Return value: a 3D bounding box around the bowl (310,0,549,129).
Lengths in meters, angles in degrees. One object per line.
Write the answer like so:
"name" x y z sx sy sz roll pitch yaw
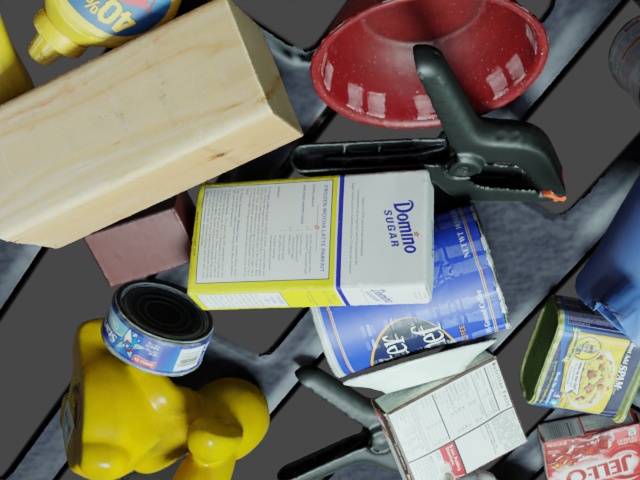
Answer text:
"bowl" 0.072 -0.140 0.732 0.162 0.055 0.162 -3 155 -1

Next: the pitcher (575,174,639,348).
"pitcher" 0.278 -0.041 0.673 0.145 0.149 0.243 22 115 1

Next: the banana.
"banana" -0.228 -0.173 0.732 0.069 0.037 0.198 5 120 -5

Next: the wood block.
"wood block" -0.129 -0.076 0.745 0.206 0.090 0.090 -23 81 10

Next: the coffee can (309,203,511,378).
"coffee can" 0.067 0.039 0.833 0.140 0.103 0.103 -17 120 7

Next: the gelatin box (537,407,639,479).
"gelatin box" 0.249 0.196 0.975 0.089 0.030 0.073 -12 120 4

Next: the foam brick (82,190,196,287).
"foam brick" -0.135 -0.007 0.825 0.078 0.053 0.051 -18 120 7

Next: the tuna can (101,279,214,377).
"tuna can" -0.129 0.069 0.851 0.086 0.086 0.034 19 116 -13

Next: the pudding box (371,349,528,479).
"pudding box" 0.112 0.155 0.915 0.113 0.039 0.090 -26 107 -12

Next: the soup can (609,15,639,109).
"soup can" 0.250 -0.114 0.752 0.068 0.102 0.068 -1 121 -3

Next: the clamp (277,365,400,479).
"clamp" 0.047 0.161 0.941 0.171 0.039 0.120 -4 120 -10

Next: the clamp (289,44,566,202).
"clamp" 0.104 -0.071 0.774 0.209 0.036 0.165 12 152 -23

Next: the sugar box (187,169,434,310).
"sugar box" -0.005 0.001 0.785 0.176 0.093 0.048 -1 158 11

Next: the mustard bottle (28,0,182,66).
"mustard bottle" -0.129 -0.187 0.717 0.192 0.058 0.096 -41 115 19

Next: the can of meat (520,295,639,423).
"can of meat" 0.224 0.099 0.903 0.084 0.057 0.102 10 119 -6

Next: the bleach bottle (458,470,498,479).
"bleach bottle" 0.231 0.285 0.995 0.250 0.068 0.103 21 153 -16
